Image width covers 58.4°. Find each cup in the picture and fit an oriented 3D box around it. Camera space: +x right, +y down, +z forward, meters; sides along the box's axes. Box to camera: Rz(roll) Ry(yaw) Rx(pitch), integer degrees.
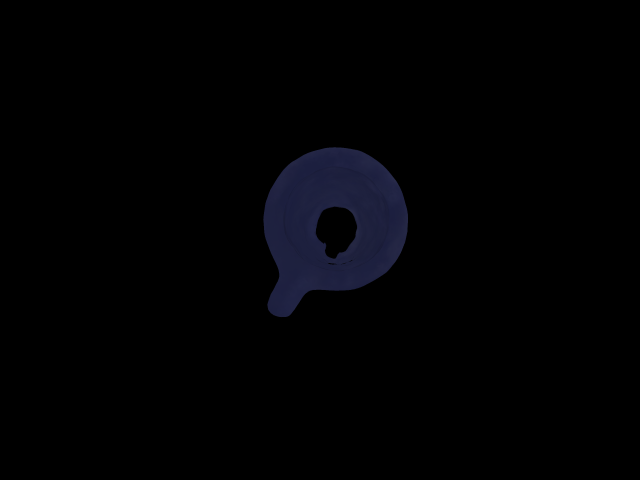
[{"bbox_3d":[0.004,0.001,0.400,0.091,0.095,0.118,32,86,3],"label":"cup"}]
